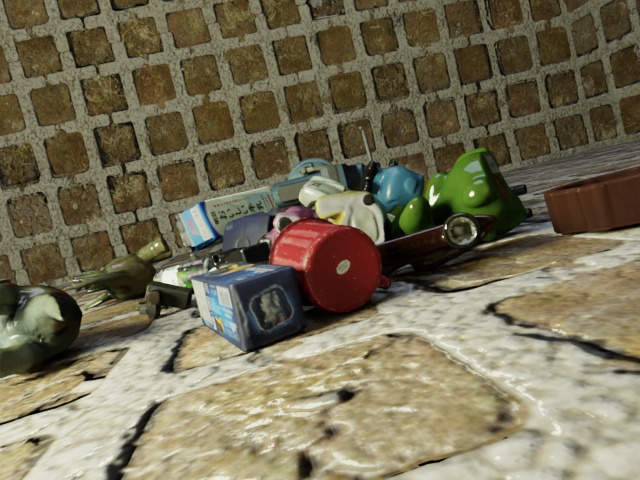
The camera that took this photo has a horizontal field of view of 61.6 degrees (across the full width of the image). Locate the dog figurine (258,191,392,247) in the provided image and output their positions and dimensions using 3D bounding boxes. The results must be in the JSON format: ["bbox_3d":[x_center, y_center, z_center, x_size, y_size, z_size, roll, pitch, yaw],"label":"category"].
[{"bbox_3d":[-0.002,-0.002,0.780,0.192,0.108,0.219,-18,2,-3],"label":"dog figurine"}]

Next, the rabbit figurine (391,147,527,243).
[{"bbox_3d":[0.165,-0.025,0.709,0.170,0.121,0.159,-32,1,31],"label":"rabbit figurine"}]

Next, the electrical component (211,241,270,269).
[{"bbox_3d":[-0.086,0.041,0.703,0.119,0.074,0.048,-16,3,43],"label":"electrical component"}]

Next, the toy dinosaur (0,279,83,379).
[{"bbox_3d":[-0.373,0.101,0.650,0.405,0.131,0.192,-5,8,26],"label":"toy dinosaur"}]

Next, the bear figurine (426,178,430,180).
[{"bbox_3d":[0.148,-0.059,1.140,0.132,0.120,0.196,32,58,21],"label":"bear figurine"}]

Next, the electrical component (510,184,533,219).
[{"bbox_3d":[0.263,-0.048,0.792,0.094,0.063,0.021,-11,5,43],"label":"electrical component"}]

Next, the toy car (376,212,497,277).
[{"bbox_3d":[0.099,0.014,0.603,0.202,0.053,0.089,-17,-7,17],"label":"toy car"}]

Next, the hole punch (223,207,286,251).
[{"bbox_3d":[-0.109,0.014,0.910,0.142,0.115,0.092,-11,13,38],"label":"hole punch"}]

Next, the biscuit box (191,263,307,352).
[{"bbox_3d":[-0.078,0.059,0.536,0.063,0.059,0.203,-16,5,-22],"label":"biscuit box"}]

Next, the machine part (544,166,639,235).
[{"bbox_3d":[0.345,-0.049,0.607,0.179,0.056,0.179,-14,3,1],"label":"machine part"}]

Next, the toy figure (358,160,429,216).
[{"bbox_3d":[0.146,-0.063,0.819,0.180,0.082,0.089,20,16,-7],"label":"toy figure"}]

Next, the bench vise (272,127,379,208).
[{"bbox_3d":[0.025,-0.119,1.095,0.224,0.128,0.240,-24,1,17],"label":"bench vise"}]

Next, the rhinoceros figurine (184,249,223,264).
[{"bbox_3d":[-0.163,0.036,1.024,0.190,0.073,0.112,-16,6,-24],"label":"rhinoceros figurine"}]

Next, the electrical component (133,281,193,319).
[{"bbox_3d":[-0.231,0.088,0.797,0.078,0.045,0.102,14,1,-13],"label":"electrical component"}]

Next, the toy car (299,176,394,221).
[{"bbox_3d":[0.063,-0.043,0.863,0.202,0.056,0.073,24,33,7],"label":"toy car"}]

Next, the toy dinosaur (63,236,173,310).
[{"bbox_3d":[-0.394,0.077,1.102,0.199,0.105,0.471,-23,-3,-12],"label":"toy dinosaur"}]
